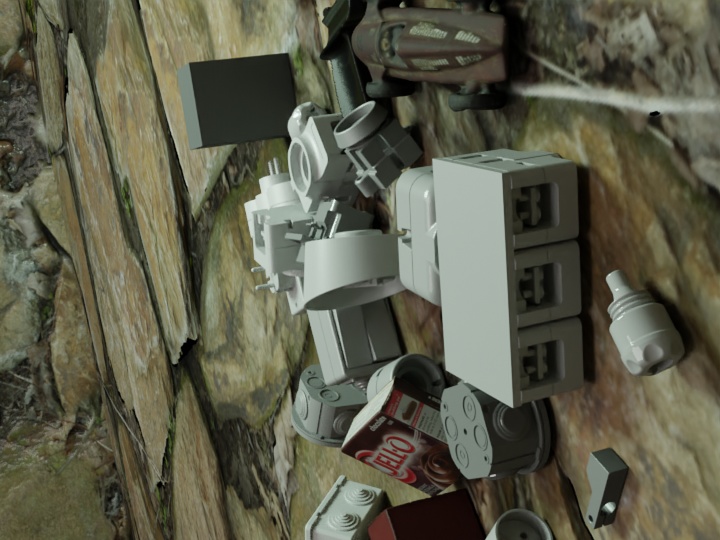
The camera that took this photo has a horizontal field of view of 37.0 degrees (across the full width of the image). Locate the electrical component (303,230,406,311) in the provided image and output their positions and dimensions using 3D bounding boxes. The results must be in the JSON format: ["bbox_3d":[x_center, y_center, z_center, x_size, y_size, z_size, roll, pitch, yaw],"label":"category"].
[{"bbox_3d":[0.000,0.000,0.897,0.099,0.099,0.064,172,94,-68],"label":"electrical component"}]

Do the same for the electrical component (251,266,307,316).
[{"bbox_3d":[-0.073,0.003,1.097,0.047,0.076,0.083,145,112,-66],"label":"electrical component"}]

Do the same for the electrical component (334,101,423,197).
[{"bbox_3d":[0.012,-0.101,0.860,0.055,0.066,0.048,51,166,-21],"label":"electrical component"}]

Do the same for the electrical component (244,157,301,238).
[{"bbox_3d":[-0.083,-0.079,1.114,0.138,0.052,0.073,162,97,-68],"label":"electrical component"}]

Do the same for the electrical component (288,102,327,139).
[{"bbox_3d":[-0.054,-0.138,1.043,0.061,0.035,0.035,144,113,-68],"label":"electrical component"}]

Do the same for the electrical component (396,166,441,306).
[{"bbox_3d":[0.064,-0.025,0.788,0.059,0.054,0.095,-149,52,-61],"label":"electrical component"}]

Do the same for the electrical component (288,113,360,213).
[{"bbox_3d":[-0.029,-0.097,0.975,0.089,0.056,0.050,118,136,-56],"label":"electrical component"}]

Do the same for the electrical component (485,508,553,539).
[{"bbox_3d":[0.110,0.216,0.801,0.081,0.043,0.043,107,145,-49],"label":"electrical component"}]

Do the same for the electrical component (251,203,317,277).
[{"bbox_3d":[-0.052,-0.029,1.015,0.050,0.089,0.055,-143,47,-58],"label":"electrical component"}]

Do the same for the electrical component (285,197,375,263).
[{"bbox_3d":[-0.020,-0.029,0.964,0.042,0.081,0.063,7,78,65],"label":"electrical component"}]

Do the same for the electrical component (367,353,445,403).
[{"bbox_3d":[0.040,0.100,0.903,0.047,0.055,0.055,-45,59,59],"label":"electrical component"}]

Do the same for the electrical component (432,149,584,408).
[{"bbox_3d":[0.100,0.001,0.704,0.089,0.062,0.150,-155,57,-63],"label":"electrical component"}]

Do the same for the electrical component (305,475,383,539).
[{"bbox_3d":[-0.013,0.265,1.055,0.048,0.099,0.099,11,118,20],"label":"electrical component"}]

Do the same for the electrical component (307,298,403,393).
[{"bbox_3d":[-0.002,0.063,0.975,0.061,0.062,0.096,143,114,-65],"label":"electrical component"}]

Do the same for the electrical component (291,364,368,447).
[{"bbox_3d":[-0.024,0.129,1.036,0.080,0.080,0.051,51,139,49],"label":"electrical component"}]

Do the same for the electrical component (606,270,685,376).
[{"bbox_3d":[0.158,0.028,0.614,0.035,0.035,0.061,114,142,-54],"label":"electrical component"}]

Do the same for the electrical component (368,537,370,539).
[{"bbox_3d":[0.038,0.296,1.008,0.077,0.044,0.079,-137,43,-55],"label":"electrical component"}]

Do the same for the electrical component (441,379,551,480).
[{"bbox_3d":[0.097,0.111,0.774,0.080,0.051,0.080,169,90,-68],"label":"electrical component"}]
